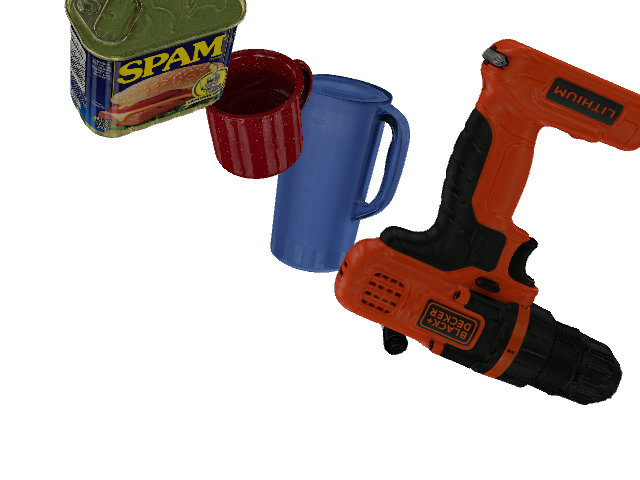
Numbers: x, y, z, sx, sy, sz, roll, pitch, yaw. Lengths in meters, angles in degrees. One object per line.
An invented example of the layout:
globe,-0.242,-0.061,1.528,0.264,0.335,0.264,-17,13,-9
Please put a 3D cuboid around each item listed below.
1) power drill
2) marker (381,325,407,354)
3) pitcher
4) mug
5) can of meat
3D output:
power drill,0.124,-0.007,0.620,0.184,0.188,0.057,23,13,-9
marker,0.055,0.055,0.865,0.020,0.020,0.121,0,28,-3
pitcher,0.015,-0.083,1.366,0.144,0.243,0.149,5,21,-15
mug,-0.050,-0.116,0.952,0.093,0.081,0.117,31,58,28
can of meat,-0.102,-0.115,0.647,0.102,0.057,0.084,-22,-22,-23
